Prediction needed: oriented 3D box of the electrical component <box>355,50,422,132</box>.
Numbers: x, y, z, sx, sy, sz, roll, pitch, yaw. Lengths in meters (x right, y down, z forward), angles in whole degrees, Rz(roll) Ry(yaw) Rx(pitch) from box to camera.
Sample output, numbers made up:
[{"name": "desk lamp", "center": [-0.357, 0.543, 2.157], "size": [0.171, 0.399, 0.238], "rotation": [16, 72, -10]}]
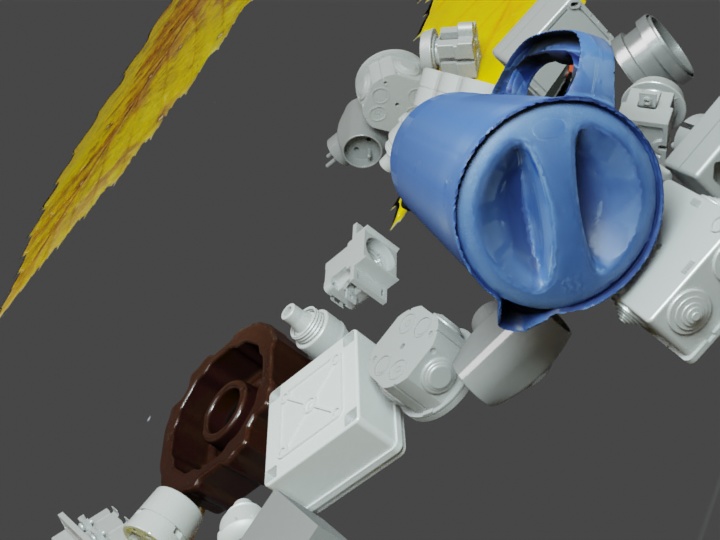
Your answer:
[{"name": "electrical component", "center": [0.037, -0.188, 1.139], "size": [0.080, 0.080, 0.051], "rotation": [-39, 34, 24]}]

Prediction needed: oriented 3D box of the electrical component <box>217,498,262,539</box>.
[{"name": "electrical component", "center": [-0.095, 0.212, 0.889], "size": [0.048, 0.048, 0.062], "rotation": [-47, 20, 9]}]

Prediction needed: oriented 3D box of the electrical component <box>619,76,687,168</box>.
[{"name": "electrical component", "center": [0.213, -0.110, 0.793], "size": [0.048, 0.066, 0.055], "rotation": [11, 50, 21]}]

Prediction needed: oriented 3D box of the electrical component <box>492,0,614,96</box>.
[{"name": "electrical component", "center": [0.166, -0.196, 0.963], "size": [0.096, 0.062, 0.061], "rotation": [-47, 27, 9]}]

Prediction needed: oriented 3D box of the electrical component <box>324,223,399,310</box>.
[{"name": "electrical component", "center": [0.000, 0.000, 1.004], "size": [0.064, 0.042, 0.081], "rotation": [-37, 30, 30]}]

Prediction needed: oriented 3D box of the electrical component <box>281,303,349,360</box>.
[{"name": "electrical component", "center": [-0.044, 0.054, 0.982], "size": [0.043, 0.062, 0.043], "rotation": [-37, 30, 26]}]

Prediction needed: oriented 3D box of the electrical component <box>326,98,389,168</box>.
[{"name": "electrical component", "center": [-0.009, -0.141, 1.190], "size": [0.079, 0.044, 0.077], "rotation": [-36, 30, 28]}]

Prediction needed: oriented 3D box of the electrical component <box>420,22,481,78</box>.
[{"name": "electrical component", "center": [0.093, -0.225, 1.109], "size": [0.055, 0.066, 0.048], "rotation": [0, 49, 17]}]

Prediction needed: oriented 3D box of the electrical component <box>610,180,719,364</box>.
[{"name": "electrical component", "center": [0.203, -0.003, 0.683], "size": [0.099, 0.048, 0.099], "rotation": [-50, 26, 6]}]

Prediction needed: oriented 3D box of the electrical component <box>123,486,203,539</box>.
[{"name": "electrical component", "center": [-0.171, 0.223, 0.943], "size": [0.055, 0.055, 0.047], "rotation": [-18, 29, 48]}]

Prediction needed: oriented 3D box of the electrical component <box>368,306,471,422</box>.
[{"name": "electrical component", "center": [0.050, 0.071, 0.827], "size": [0.080, 0.051, 0.080], "rotation": [-38, 30, 26]}]

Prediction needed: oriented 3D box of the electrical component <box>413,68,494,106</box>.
[{"name": "electrical component", "center": [0.093, -0.147, 1.031], "size": [0.138, 0.052, 0.073], "rotation": [37, 113, 63]}]

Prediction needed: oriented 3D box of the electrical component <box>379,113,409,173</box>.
[{"name": "electrical component", "center": [0.045, -0.124, 1.086], "size": [0.062, 0.048, 0.048], "rotation": [-44, 27, 30]}]

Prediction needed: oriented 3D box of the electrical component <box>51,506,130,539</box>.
[{"name": "electrical component", "center": [-0.237, 0.269, 1.011], "size": [0.063, 0.078, 0.121], "rotation": [-30, 18, -25]}]

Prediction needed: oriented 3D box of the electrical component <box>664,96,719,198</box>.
[{"name": "electrical component", "center": [0.239, -0.083, 0.726], "size": [0.065, 0.047, 0.076], "rotation": [-50, 26, 3]}]

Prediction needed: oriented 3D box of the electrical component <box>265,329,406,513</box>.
[{"name": "electrical component", "center": [-0.021, 0.122, 0.869], "size": [0.109, 0.056, 0.108], "rotation": [-39, 29, 24]}]

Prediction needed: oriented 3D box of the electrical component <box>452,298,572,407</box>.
[{"name": "electrical component", "center": [0.104, 0.047, 0.778], "size": [0.077, 0.044, 0.079], "rotation": [-45, 27, 13]}]

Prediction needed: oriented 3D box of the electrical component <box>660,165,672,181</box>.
[{"name": "electrical component", "center": [0.188, -0.061, 0.771], "size": [0.062, 0.043, 0.043], "rotation": [25, 77, 46]}]
